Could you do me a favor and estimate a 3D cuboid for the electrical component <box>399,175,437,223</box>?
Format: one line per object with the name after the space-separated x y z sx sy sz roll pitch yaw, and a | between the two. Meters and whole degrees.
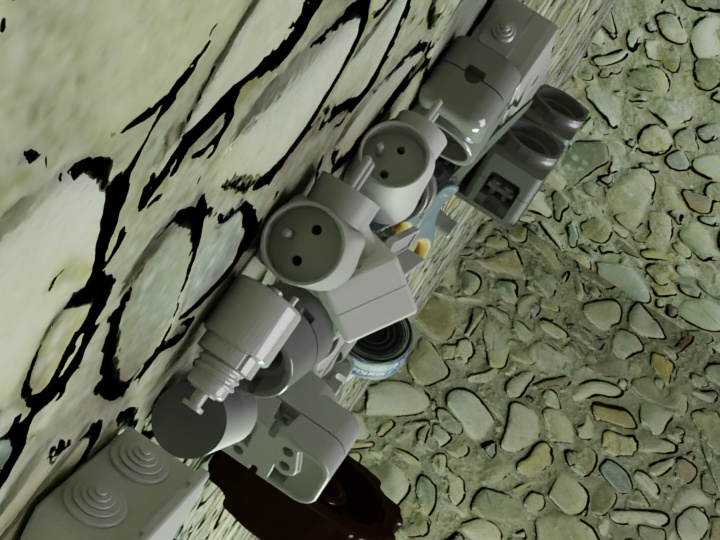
0.032 -0.059 0.796 0.045 0.045 0.055 -58 174 12 | electrical component

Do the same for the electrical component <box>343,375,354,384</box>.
-0.001 0.086 1.184 0.077 0.079 0.043 -53 130 -34 | electrical component

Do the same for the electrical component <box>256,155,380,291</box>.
-0.016 -0.027 0.576 0.079 0.044 0.077 -57 174 0 | electrical component

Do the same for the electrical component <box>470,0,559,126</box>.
0.111 -0.160 0.817 0.061 0.061 0.096 -55 174 -12 | electrical component

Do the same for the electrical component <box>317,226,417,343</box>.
-0.007 -0.007 0.647 0.047 0.076 0.065 -24 -160 -6 | electrical component

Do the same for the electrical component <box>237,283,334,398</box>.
-0.050 0.042 0.623 0.047 0.055 0.055 -42 164 -55 | electrical component

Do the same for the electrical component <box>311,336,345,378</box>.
-0.029 0.045 0.863 0.079 0.043 0.077 -55 174 -15 | electrical component

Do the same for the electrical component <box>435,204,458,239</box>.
0.056 -0.051 0.949 0.043 0.062 0.043 -56 174 -9 | electrical component

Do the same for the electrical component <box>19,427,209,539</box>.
-0.126 0.132 0.508 0.099 0.048 0.100 -59 174 24 | electrical component

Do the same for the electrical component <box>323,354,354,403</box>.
-0.041 0.100 0.999 0.078 0.058 0.057 -54 171 -31 | electrical component

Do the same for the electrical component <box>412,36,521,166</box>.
0.072 -0.116 0.769 0.059 0.054 0.095 -56 174 -11 | electrical component

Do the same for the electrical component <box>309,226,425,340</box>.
0.000 0.000 0.758 0.078 0.063 0.121 -58 174 11 | electrical component

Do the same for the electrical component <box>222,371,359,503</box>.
-0.052 0.106 0.742 0.059 0.095 0.053 -51 172 -46 | electrical component

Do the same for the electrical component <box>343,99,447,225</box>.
0.029 -0.075 0.683 0.079 0.044 0.077 -55 174 -13 | electrical component

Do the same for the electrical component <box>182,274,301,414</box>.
-0.064 0.039 0.553 0.078 0.040 0.040 -55 174 -11 | electrical component

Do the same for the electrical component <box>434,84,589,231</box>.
0.126 -0.121 0.935 0.060 0.105 0.186 -61 173 34 | electrical component

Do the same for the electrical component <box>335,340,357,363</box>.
-0.012 0.040 0.978 0.081 0.043 0.043 -53 173 -30 | electrical component
